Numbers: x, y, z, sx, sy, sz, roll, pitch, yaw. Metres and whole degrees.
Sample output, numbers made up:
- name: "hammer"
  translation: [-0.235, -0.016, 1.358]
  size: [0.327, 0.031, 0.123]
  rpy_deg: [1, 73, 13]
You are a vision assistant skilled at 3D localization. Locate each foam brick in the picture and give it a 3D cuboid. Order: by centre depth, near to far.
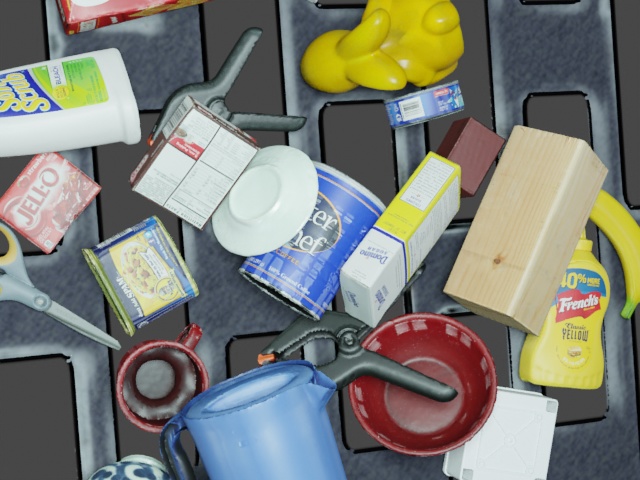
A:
- name: "foam brick"
  translation: [0.163, -0.092, 1.205]
  size: [0.051, 0.053, 0.078]
  rpy_deg: [33, 82, -13]

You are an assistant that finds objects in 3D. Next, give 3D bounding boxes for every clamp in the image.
- name: "clamp"
  translation: [-0.100, -0.133, 1.141]
  size: [0.171, 0.039, 0.120]
  rpy_deg: [-38, 100, -4]
- name: "clamp"
  translation: [0.040, 0.121, 1.150]
  size: [0.210, 0.036, 0.164]
  rpy_deg: [-17, 62, -3]

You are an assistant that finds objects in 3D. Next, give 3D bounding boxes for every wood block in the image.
- name: "wood block"
  translation: [0.230, -0.011, 1.188]
  size: [0.090, 0.091, 0.206]
  rpy_deg: [32, 80, -51]

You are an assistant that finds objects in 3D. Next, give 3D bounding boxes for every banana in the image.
- name: "banana"
  translation: [0.346, -0.004, 1.263]
  size: [0.069, 0.037, 0.198]
  rpy_deg: [-33, 98, -14]

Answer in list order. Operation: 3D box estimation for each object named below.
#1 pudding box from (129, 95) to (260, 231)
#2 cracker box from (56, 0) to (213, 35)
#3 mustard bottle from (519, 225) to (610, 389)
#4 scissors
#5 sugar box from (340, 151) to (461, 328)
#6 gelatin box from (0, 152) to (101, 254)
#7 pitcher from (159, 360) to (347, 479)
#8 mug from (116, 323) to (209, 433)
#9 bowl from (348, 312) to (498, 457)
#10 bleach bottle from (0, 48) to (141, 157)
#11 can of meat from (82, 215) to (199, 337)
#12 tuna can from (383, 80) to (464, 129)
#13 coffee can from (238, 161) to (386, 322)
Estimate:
- name: "pudding box"
  translation: [-0.130, -0.079, 1.110]
  size: [0.090, 0.039, 0.113]
  rpy_deg: [32, 103, -26]
- name: "cracker box"
  translation: [-0.179, -0.319, 1.101]
  size: [0.213, 0.072, 0.164]
  rpy_deg: [-16, 94, -14]
- name: "mustard bottle"
  translation: [0.288, 0.074, 1.237]
  size: [0.096, 0.058, 0.191]
  rpy_deg: [7, 88, -14]
- name: "scissors"
  translation: [-0.290, 0.043, 1.102]
  size: [0.201, 0.016, 0.096]
  rpy_deg: [17, 86, -15]
- name: "sugar box"
  translation: [0.087, -0.001, 1.139]
  size: [0.048, 0.093, 0.176]
  rpy_deg: [31, 66, 23]
- name: "gelatin box"
  translation: [-0.281, -0.042, 1.096]
  size: [0.073, 0.030, 0.089]
  rpy_deg: [39, 80, -12]
- name: "pitcher"
  translation: [-0.041, 0.248, 1.015]
  size: [0.144, 0.149, 0.243]
  rpy_deg: [-23, 99, -28]
- name: "mug"
  translation: [-0.160, 0.136, 1.103]
  size: [0.093, 0.082, 0.117]
  rpy_deg: [33, 82, -13]
- name: "bowl"
  translation: [0.113, 0.164, 1.170]
  size: [0.162, 0.055, 0.162]
  rpy_deg: [-3, 65, 7]
- name: "bleach bottle"
  translation: [-0.312, -0.121, 1.059]
  size: [0.250, 0.068, 0.102]
  rpy_deg: [-14, 58, -14]
- name: "can of meat"
  translation: [-0.186, 0.035, 1.109]
  size: [0.083, 0.057, 0.102]
  rpy_deg: [-29, 98, -16]
- name: "tuna can"
  translation: [0.115, -0.149, 1.175]
  size: [0.086, 0.086, 0.034]
  rpy_deg: [-17, 96, -15]
- name: "coffee can"
  translation: [-0.007, 0.001, 1.133]
  size: [0.102, 0.103, 0.140]
  rpy_deg: [34, 82, -13]
